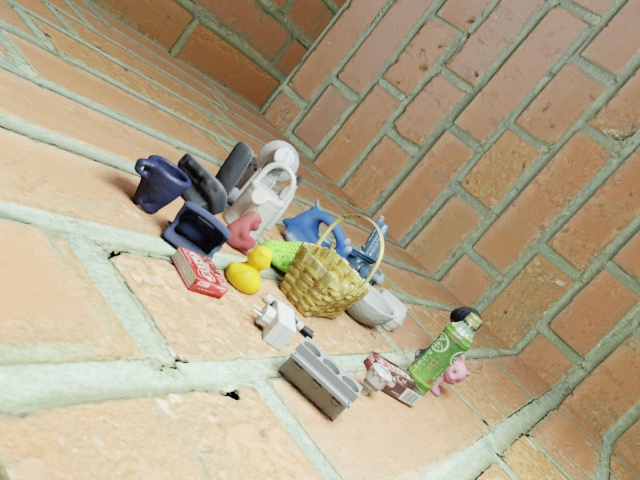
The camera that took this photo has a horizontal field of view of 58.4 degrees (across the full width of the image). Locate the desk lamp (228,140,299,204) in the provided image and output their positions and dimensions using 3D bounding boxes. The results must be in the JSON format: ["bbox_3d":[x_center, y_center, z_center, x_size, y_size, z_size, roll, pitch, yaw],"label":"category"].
[{"bbox_3d":[-0.145,-0.175,1.584,0.118,0.213,0.203,38,11,-11],"label":"desk lamp"}]

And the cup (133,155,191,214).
[{"bbox_3d":[-0.310,-0.100,1.060,0.091,0.095,0.118,47,13,30],"label":"cup"}]

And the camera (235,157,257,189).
[{"bbox_3d":[-0.198,-0.187,1.746,0.143,0.100,0.137,46,13,28],"label":"camera"}]

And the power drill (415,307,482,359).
[{"bbox_3d":[0.352,0.261,1.538,0.075,0.208,0.230,41,11,5],"label":"power drill"}]

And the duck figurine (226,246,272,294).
[{"bbox_3d":[-0.128,0.050,1.099,0.077,0.086,0.104,39,11,-4],"label":"duck figurine"}]

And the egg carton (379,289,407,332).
[{"bbox_3d":[0.190,0.197,1.617,0.107,0.069,0.150,41,11,4],"label":"egg carton"}]

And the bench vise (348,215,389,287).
[{"bbox_3d":[0.147,0.046,1.669,0.206,0.219,0.122,47,13,31],"label":"bench vise"}]

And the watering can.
[{"bbox_3d":[-0.134,-0.098,1.372,0.101,0.194,0.172,36,12,-22],"label":"watering can"}]

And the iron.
[{"bbox_3d":[0.015,0.006,1.593,0.257,0.141,0.119,47,13,30],"label":"iron"}]

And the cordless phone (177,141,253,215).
[{"bbox_3d":[-0.240,-0.164,1.304,0.147,0.185,0.094,43,11,15],"label":"cordless phone"}]

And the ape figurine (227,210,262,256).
[{"bbox_3d":[-0.162,-0.024,1.256,0.076,0.092,0.077,35,12,-24],"label":"ape figurine"}]

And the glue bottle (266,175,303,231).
[{"bbox_3d":[-0.104,-0.108,1.563,0.037,0.173,0.078,35,12,-25],"label":"glue bottle"}]

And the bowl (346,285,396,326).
[{"bbox_3d":[0.110,0.165,1.463,0.168,0.074,0.167,39,11,-9],"label":"bowl"}]

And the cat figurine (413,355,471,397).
[{"bbox_3d":[0.303,0.315,1.407,0.127,0.117,0.067,42,11,7],"label":"cat figurine"}]

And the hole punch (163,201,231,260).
[{"bbox_3d":[-0.222,-0.022,1.059,0.109,0.091,0.101,38,11,-11],"label":"hole punch"}]
